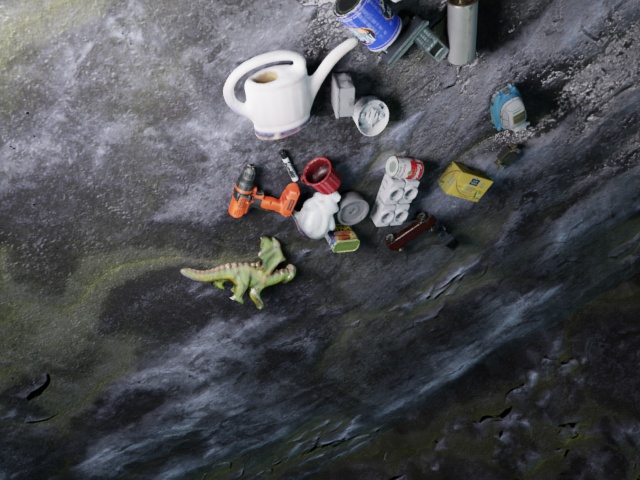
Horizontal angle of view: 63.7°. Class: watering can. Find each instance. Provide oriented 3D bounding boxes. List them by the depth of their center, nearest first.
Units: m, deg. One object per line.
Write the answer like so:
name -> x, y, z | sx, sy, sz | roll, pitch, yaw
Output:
watering can -> -0.062, -0.370, 1.274 | 0.349, 0.106, 0.219 | -18, 139, -11

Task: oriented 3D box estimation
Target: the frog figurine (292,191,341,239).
frog figurine -> 0.005, -0.080, 1.593 | 0.158, 0.125, 0.135 | -31, 120, 20

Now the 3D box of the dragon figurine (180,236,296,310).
dragon figurine -> -0.226, 0.084, 1.668 | 0.405, 0.124, 0.242 | 31, 95, -46
